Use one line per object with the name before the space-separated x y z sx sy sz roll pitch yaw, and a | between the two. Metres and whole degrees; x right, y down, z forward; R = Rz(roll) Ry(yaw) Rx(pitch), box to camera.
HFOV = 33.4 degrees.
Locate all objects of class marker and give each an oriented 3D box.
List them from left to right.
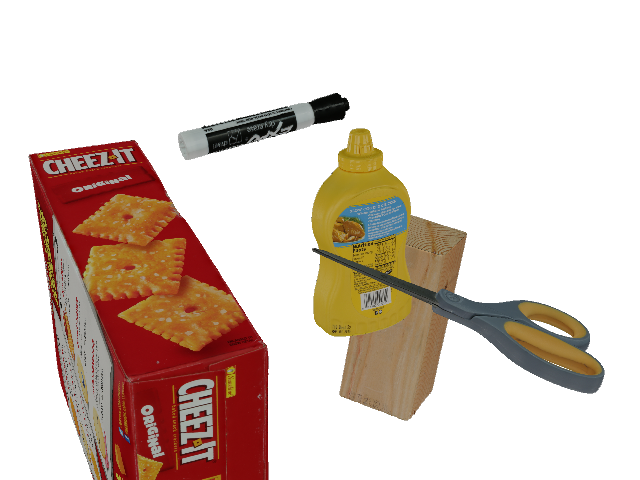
marker | -0.036 -0.078 0.721 0.121 0.020 0.020 -17 6 -19

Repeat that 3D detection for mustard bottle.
mustard bottle | 0.038 -0.010 0.993 0.096 0.192 0.058 -12 25 -24

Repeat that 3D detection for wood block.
wood block | 0.093 0.085 1.211 0.090 0.206 0.090 18 23 19

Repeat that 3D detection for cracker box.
cracker box | -0.093 0.066 0.567 0.072 0.164 0.214 -11 34 -20

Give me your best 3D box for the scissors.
scissors | 0.099 0.041 0.714 0.202 0.016 0.096 29 25 17
